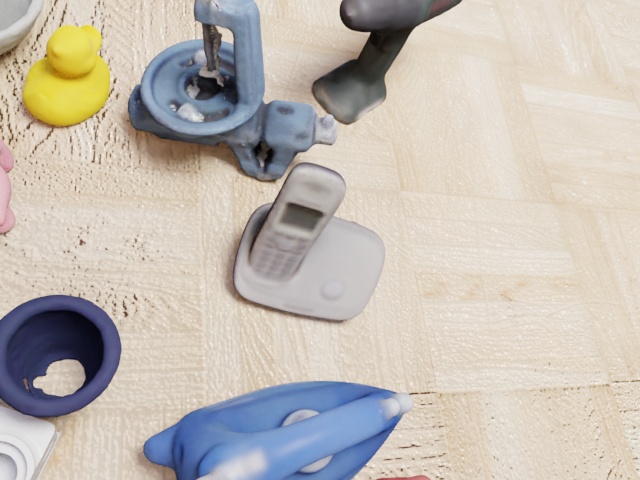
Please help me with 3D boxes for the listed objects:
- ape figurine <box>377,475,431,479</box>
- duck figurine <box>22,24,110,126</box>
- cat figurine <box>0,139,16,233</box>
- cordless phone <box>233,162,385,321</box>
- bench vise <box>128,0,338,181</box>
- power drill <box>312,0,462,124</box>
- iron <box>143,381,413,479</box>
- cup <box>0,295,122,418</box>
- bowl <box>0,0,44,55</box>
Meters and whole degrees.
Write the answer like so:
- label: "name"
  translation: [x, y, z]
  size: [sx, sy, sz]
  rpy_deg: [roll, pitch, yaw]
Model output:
- label: "ape figurine"
  translation: [0.082, 0.244, 0.511]
  size: [0.076, 0.092, 0.078]
  rpy_deg: [45, 58, 3]
- label: "duck figurine"
  translation: [-0.253, -0.173, 0.575]
  size: [0.077, 0.086, 0.105]
  rpy_deg: [31, 58, -6]
- label: "cat figurine"
  translation: [-0.297, -0.056, 0.482]
  size: [0.067, 0.117, 0.127]
  rpy_deg: [-8, 69, -25]
- label: "cordless phone"
  translation: [0.005, 0.002, 0.540]
  size: [0.148, 0.184, 0.094]
  rpy_deg: [13, 62, -16]
- label: "bench vise"
  translation: [-0.075, -0.160, 0.564]
  size: [0.208, 0.219, 0.121]
  rpy_deg: [-1, 66, -23]
- label: "power drill"
  translation: [0.071, -0.233, 0.665]
  size: [0.075, 0.208, 0.230]
  rpy_deg: [46, 58, 4]
- label: "iron"
  translation: [-0.005, 0.166, 0.483]
  size: [0.259, 0.141, 0.118]
  rpy_deg: [-14, 72, -27]
- label: "cup"
  translation: [-0.222, 0.098, 0.454]
  size: [0.118, 0.094, 0.091]
  rpy_deg: [11, 62, -17]
- label: "bowl"
  translation: [-0.361, -0.235, 0.566]
  size: [0.168, 0.074, 0.167]
  rpy_deg: [9, 63, -18]
